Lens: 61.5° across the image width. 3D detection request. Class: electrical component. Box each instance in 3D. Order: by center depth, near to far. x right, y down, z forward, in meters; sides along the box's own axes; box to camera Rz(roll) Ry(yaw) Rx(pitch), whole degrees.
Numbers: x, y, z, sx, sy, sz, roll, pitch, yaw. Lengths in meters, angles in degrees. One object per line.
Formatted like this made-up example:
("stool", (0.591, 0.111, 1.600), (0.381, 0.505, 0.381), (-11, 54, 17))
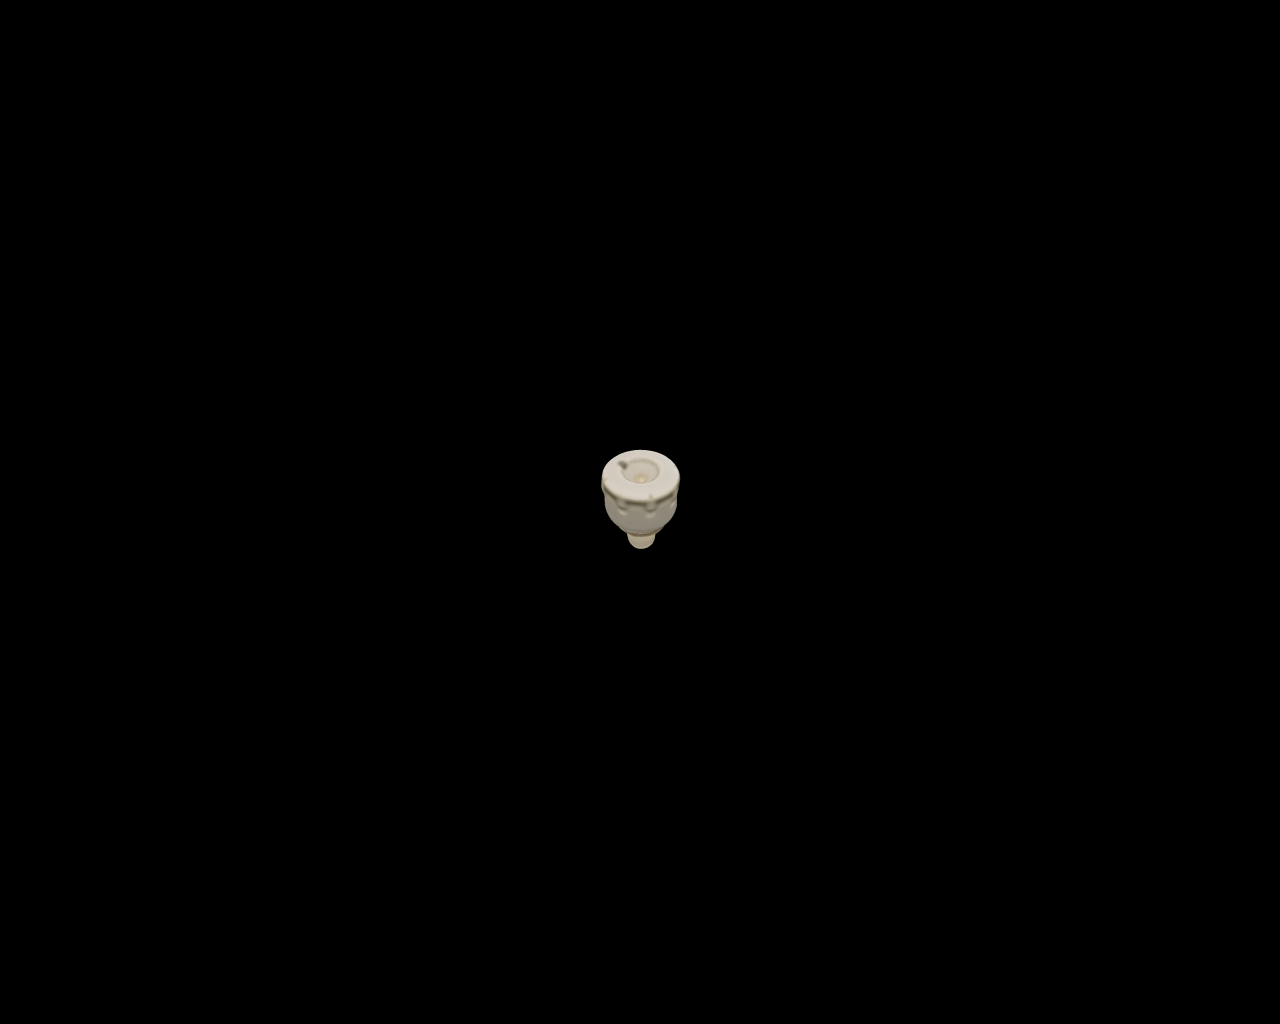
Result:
("electrical component", (0.001, -0.003, 0.650), (0.048, 0.062, 0.048), (0, 43, 0))
